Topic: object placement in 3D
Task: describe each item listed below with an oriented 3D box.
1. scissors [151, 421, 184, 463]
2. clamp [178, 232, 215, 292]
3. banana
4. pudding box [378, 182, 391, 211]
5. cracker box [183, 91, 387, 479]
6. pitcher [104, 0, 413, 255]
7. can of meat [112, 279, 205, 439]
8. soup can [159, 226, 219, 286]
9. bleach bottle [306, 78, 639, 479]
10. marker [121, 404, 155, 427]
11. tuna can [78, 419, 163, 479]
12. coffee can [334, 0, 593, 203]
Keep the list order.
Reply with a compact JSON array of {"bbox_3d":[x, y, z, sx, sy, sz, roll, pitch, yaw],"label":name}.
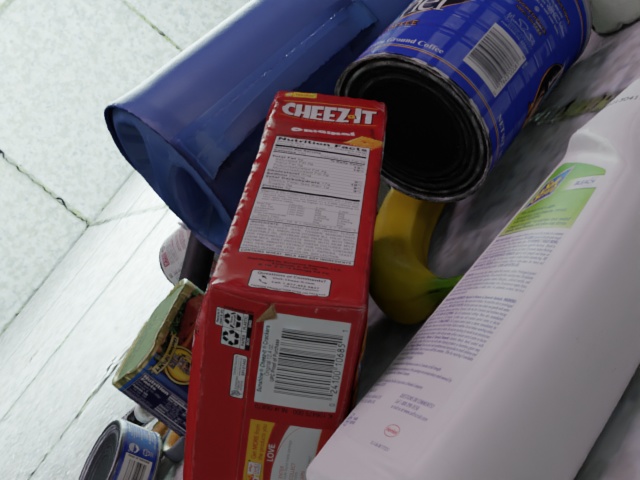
[{"bbox_3d":[-0.095,0.109,0.862,0.096,0.016,0.201,-40,17,32],"label":"scissors"},{"bbox_3d":[-0.115,0.060,0.919,0.120,0.039,0.171,98,179,-48],"label":"clamp"},{"bbox_3d":[0.061,-0.002,0.648,0.070,0.037,0.197,-21,26,16],"label":"banana"},{"bbox_3d":[-0.005,0.001,0.761,0.114,0.039,0.089,-44,-8,26],"label":"pudding box"},{"bbox_3d":[-0.014,0.040,0.539,0.213,0.072,0.164,-80,-2,-60],"label":"cracker box"},{"bbox_3d":[-0.013,-0.111,0.718,0.242,0.145,0.149,-44,49,-17],"label":"pitcher"},{"bbox_3d":[-0.090,0.089,0.761,0.058,0.084,0.102,-40,17,36],"label":"can of meat"},{"bbox_3d":[-0.109,0.004,1.060,0.102,0.068,0.068,-35,21,47],"label":"soup can"},{"bbox_3d":[0.101,0.017,0.424,0.250,0.068,0.103,-51,16,-14],"label":"bleach bottle"},{"bbox_3d":[-0.158,0.153,0.900,0.020,0.020,0.121,-58,8,-29],"label":"marker"},{"bbox_3d":[-0.151,0.176,0.787,0.086,0.033,0.086,-51,23,31],"label":"tuna can"},{"bbox_3d":[0.088,-0.105,0.642,0.140,0.103,0.103,-49,12,-34],"label":"coffee can"}]
